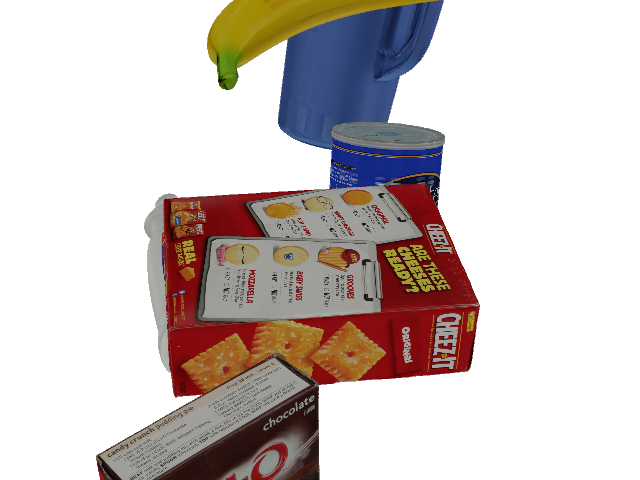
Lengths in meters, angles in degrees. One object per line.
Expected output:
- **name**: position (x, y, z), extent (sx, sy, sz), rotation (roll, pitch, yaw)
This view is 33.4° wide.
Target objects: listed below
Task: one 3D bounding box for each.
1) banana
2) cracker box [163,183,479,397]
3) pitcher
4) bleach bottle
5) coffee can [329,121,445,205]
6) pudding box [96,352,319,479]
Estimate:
- **banana**: position (0.005, -0.140, 0.637), extent (0.197, 0.070, 0.037), rotation (-28, -29, -25)
- **cracker box**: position (-0.008, 0.033, 0.796), extent (0.213, 0.072, 0.164), rotation (-3, 35, -8)
- **pitcher**: position (0.037, -0.211, 1.026), extent (0.145, 0.243, 0.149), rotation (11, 19, 0)
- **bleach bottle**: position (-0.142, 0.030, 1.119), extent (0.102, 0.068, 0.251), rotation (-12, 38, -14)
- **coffee can**: position (0.057, -0.031, 0.981), extent (0.103, 0.140, 0.103), rotation (3, 16, -1)
- **pudding box**: position (-0.052, 0.120, 0.535), extent (0.113, 0.090, 0.039), rotation (-29, 46, -33)
